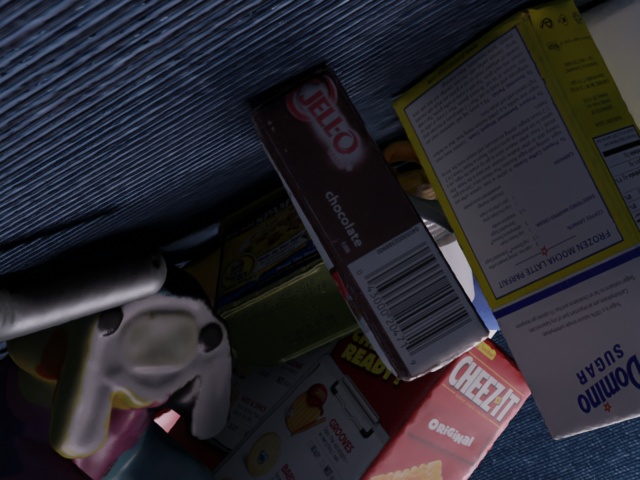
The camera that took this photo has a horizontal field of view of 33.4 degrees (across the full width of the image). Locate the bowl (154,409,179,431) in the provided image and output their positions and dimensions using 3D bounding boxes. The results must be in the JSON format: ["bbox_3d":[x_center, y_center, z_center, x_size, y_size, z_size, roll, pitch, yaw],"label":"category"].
[{"bbox_3d":[-0.169,0.136,0.897,0.162,0.055,0.162,-8,-152,4],"label":"bowl"}]

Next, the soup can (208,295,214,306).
[{"bbox_3d":[-0.083,0.066,0.683,0.069,0.068,0.102,-28,141,31],"label":"soup can"}]

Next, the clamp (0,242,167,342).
[{"bbox_3d":[-0.135,0.030,0.410,0.120,0.039,0.171,-28,176,11],"label":"clamp"}]

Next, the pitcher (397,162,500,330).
[{"bbox_3d":[0.150,0.006,0.729,0.149,0.145,0.243,-19,-171,-29],"label":"pitcher"}]

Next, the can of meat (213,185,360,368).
[{"bbox_3d":[-0.011,0.015,0.592,0.102,0.057,0.084,-28,-146,23],"label":"can of meat"}]

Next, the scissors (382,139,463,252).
[{"bbox_3d":[0.102,-0.006,0.592,0.096,0.202,0.016,-19,131,-18],"label":"scissors"}]

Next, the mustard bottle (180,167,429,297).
[{"bbox_3d":[-0.005,0.001,0.725,0.192,0.058,0.096,-29,164,30],"label":"mustard bottle"}]

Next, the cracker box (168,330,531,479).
[{"bbox_3d":[-0.003,0.119,0.608,0.213,0.072,0.164,-52,-146,-2],"label":"cracker box"}]

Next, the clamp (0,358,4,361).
[{"bbox_3d":[-0.242,0.114,0.737,0.210,0.036,0.164,-29,-172,23],"label":"clamp"}]

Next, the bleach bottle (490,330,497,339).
[{"bbox_3d":[0.072,0.026,0.890,0.102,0.068,0.250,-52,140,0],"label":"bleach bottle"}]

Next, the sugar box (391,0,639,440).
[{"bbox_3d":[0.108,-0.007,0.474,0.048,0.176,0.094,-22,174,-39],"label":"sugar box"}]

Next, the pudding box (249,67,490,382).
[{"bbox_3d":[0.017,-0.004,0.412,0.039,0.113,0.090,-28,177,0],"label":"pudding box"}]
